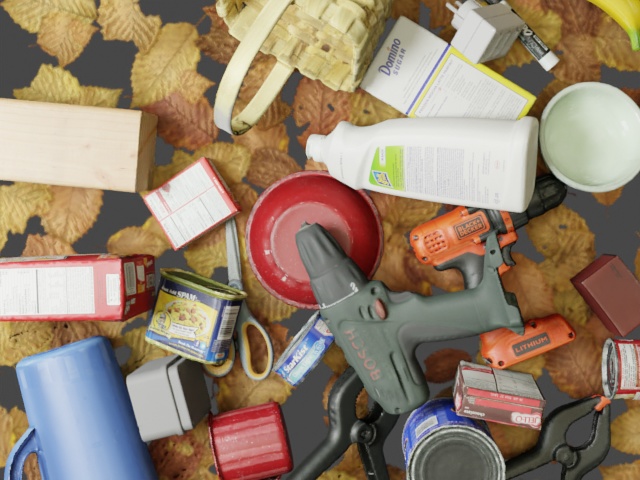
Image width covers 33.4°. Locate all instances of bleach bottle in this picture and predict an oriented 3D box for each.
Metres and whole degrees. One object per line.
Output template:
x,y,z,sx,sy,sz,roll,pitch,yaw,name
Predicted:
0.105,-0.095,1.160,0.251,0.068,0.102,9,121,20,bleach bottle

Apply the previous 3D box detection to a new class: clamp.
0.264,0.243,1.209,0.120,0.039,0.171,26,88,-4,clamp
0.033,0.218,1.195,0.164,0.036,0.210,10,89,-31,clamp

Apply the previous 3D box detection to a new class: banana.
0.276,-0.277,1.173,0.198,0.037,0.069,22,75,1,banana

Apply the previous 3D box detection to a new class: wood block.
-0.295,-0.107,1.194,0.206,0.091,0.090,5,93,3,wood block

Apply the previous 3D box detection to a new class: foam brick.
0.327,0.061,1.187,0.053,0.051,0.078,-37,90,-1,foam brick

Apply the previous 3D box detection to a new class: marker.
0.221,-0.240,1.193,0.020,0.020,0.121,-42,90,4,marker

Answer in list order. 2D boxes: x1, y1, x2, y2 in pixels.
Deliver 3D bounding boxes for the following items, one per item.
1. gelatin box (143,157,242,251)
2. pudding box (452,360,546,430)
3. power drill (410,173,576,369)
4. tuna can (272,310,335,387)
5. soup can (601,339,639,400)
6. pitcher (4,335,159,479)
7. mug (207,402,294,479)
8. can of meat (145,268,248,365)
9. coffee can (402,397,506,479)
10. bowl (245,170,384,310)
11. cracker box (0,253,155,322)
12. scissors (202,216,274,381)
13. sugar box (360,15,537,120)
-0.146,-0.041,1.217,0.089,0.030,0.073,-33,87,8,gelatin box
0.194,0.169,1.170,0.090,0.113,0.039,11,100,3,pudding box
0.216,0.036,1.192,0.184,0.057,0.187,-23,90,5,power drill
-0.015,0.122,1.193,0.034,0.086,0.086,38,94,-1,tuna can
0.370,0.144,1.182,0.102,0.068,0.068,1,93,3,soup can
-0.264,0.238,1.189,0.145,0.149,0.243,-17,89,12,pitcher
-0.075,0.239,1.209,0.081,0.093,0.117,-13,122,-1,mug
-0.141,0.086,1.202,0.102,0.057,0.084,18,96,24,can of meat
0.143,0.236,1.163,0.103,0.140,0.103,0,93,3,coffee can
-0.008,0.001,1.202,0.162,0.055,0.162,0,94,4,bowl
-0.300,0.053,1.166,0.213,0.164,0.072,-2,91,3,cracker box
-0.112,0.070,1.230,0.096,0.016,0.202,-21,84,13,scissors
0.141,-0.165,1.189,0.176,0.048,0.093,33,97,4,sugar box
